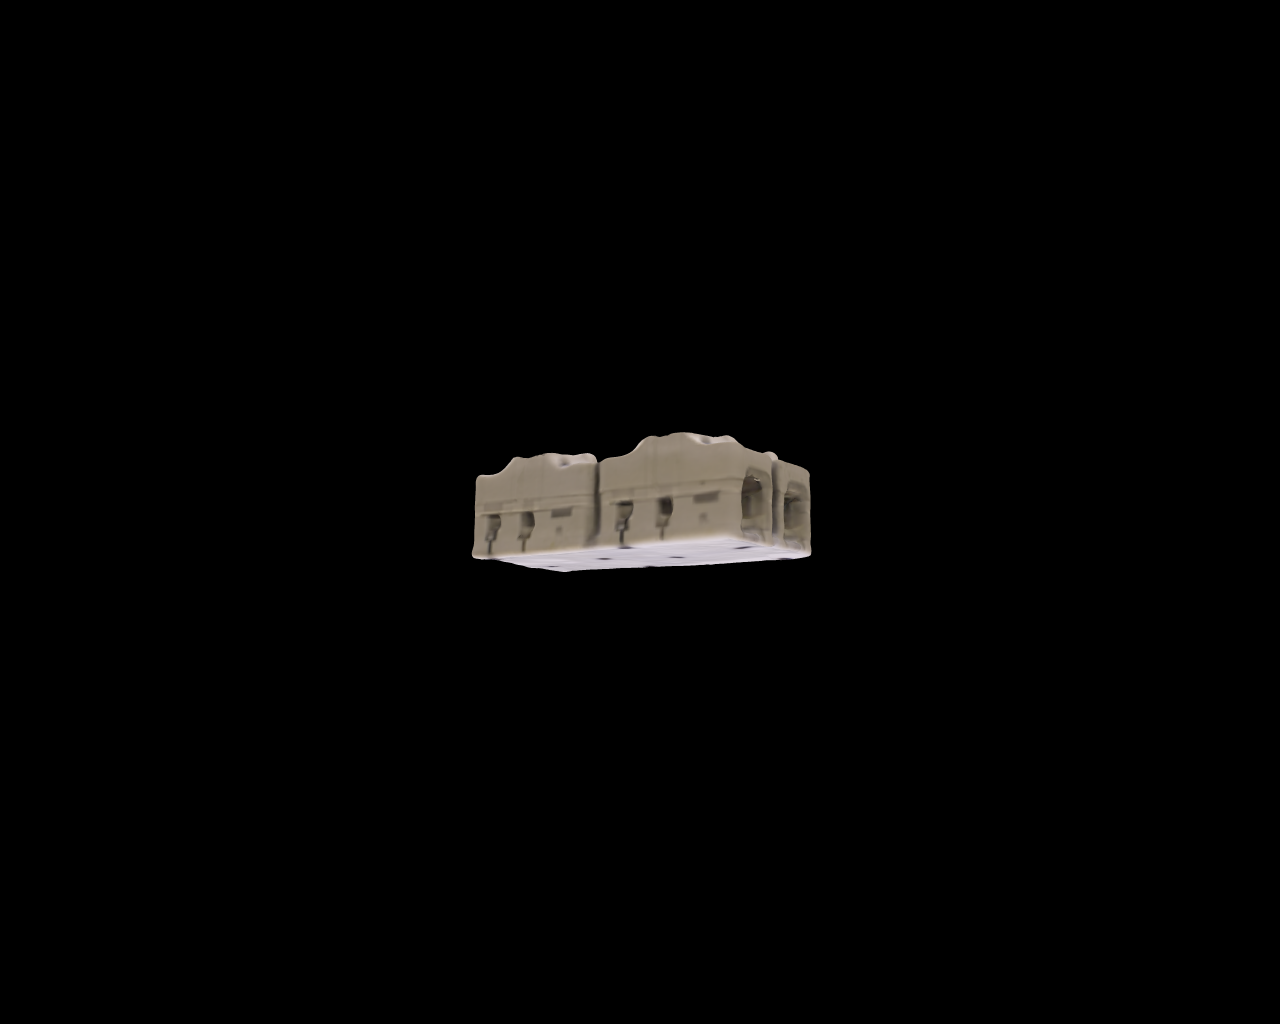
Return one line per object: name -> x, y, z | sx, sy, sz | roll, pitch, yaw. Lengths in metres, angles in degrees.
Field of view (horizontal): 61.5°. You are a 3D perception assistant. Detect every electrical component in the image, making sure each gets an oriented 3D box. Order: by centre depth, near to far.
electrical component -> 0.001, -0.003, 0.650 | 0.186, 0.060, 0.105 | -5, -10, 32
